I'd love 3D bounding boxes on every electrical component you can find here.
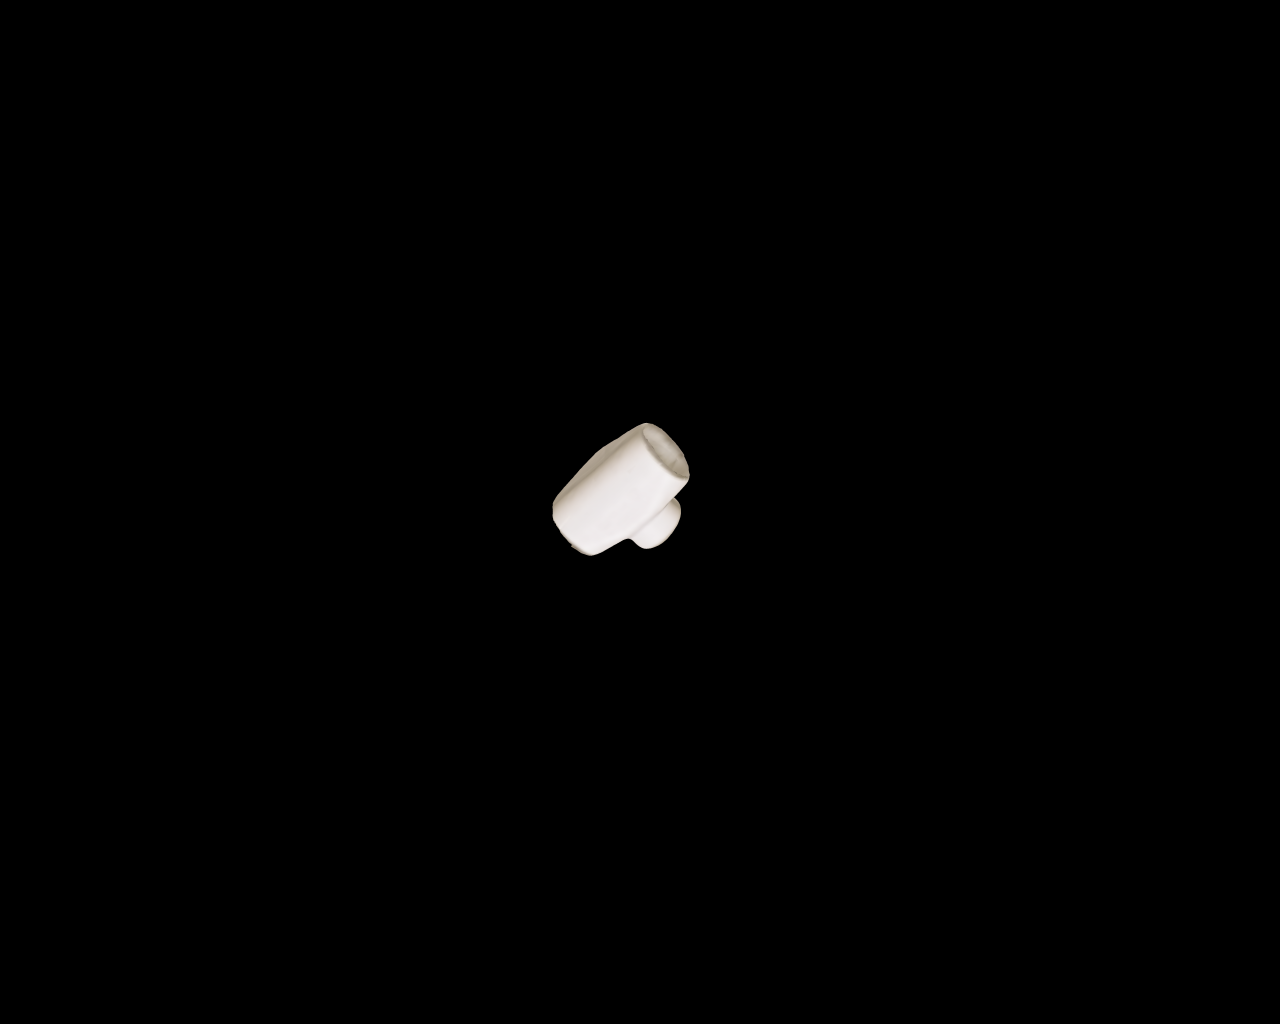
[{"bbox_3d":[0.001,-0.003,0.650,0.077,0.079,0.044,-39,24,22],"label":"electrical component"}]
